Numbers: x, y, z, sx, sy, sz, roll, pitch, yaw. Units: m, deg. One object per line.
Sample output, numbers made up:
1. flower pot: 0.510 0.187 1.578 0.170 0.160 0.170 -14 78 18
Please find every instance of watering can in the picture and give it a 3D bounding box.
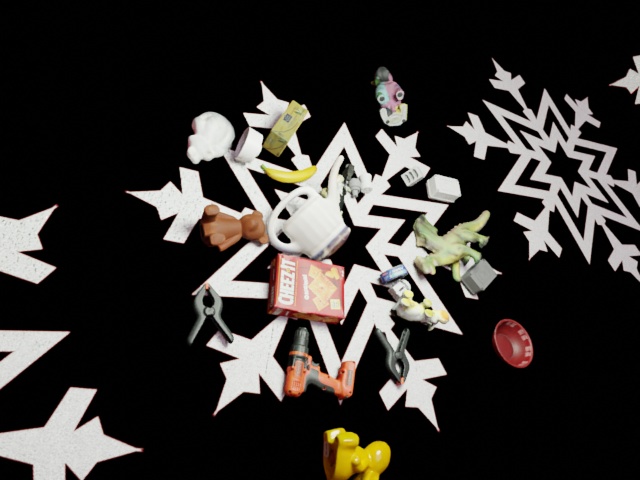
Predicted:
1. watering can: 0.005 -0.078 1.556 0.350 0.103 0.224 -44 93 -11

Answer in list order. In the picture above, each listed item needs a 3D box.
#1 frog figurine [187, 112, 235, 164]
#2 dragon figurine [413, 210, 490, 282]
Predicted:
1. frog figurine: -0.337 -0.306 1.541 0.136 0.121 0.162 59 40 -12
2. dragon figurine: 0.444 -0.014 1.796 0.243 0.119 0.419 31 52 1
